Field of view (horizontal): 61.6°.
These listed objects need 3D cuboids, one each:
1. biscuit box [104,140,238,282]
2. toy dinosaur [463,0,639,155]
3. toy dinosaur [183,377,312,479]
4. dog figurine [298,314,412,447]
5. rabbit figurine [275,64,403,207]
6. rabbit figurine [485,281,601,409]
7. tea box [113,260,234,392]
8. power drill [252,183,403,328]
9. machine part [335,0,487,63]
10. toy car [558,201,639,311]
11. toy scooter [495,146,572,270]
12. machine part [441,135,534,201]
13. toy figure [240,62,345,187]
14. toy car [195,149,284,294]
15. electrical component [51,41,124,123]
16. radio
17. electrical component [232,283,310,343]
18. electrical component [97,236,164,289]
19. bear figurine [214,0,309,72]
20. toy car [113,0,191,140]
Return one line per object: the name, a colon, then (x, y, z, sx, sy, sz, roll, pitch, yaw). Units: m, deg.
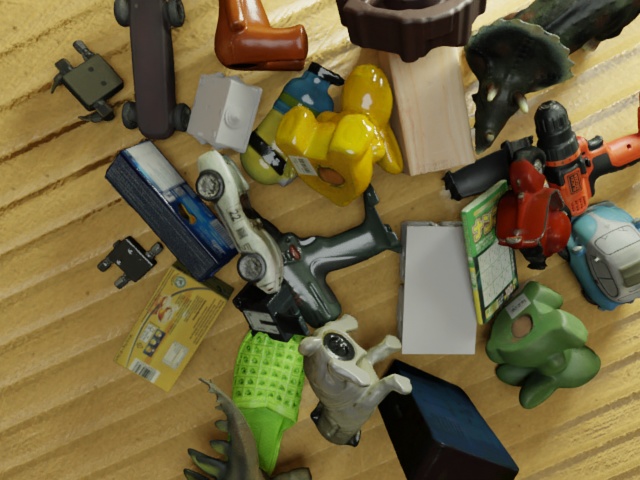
biscuit box: (-0.201, -0.038, 0.742, 0.202, 0.059, 0.063, 50, 128, -2)
toy dinosaur: (0.324, -0.280, 0.662, 0.405, 0.192, 0.131, -37, 100, 7)
toy dinosaur: (-0.116, 0.388, 0.792, 0.199, 0.105, 0.470, 8, 117, 1)
dog figurine: (0.015, 0.215, 0.764, 0.172, 0.121, 0.190, 28, 120, -11)
rabbit figurine: (0.050, -0.137, 0.678, 0.162, 0.122, 0.173, 46, 58, -45)
rabbit figurine: (0.338, 0.173, 0.786, 0.170, 0.121, 0.159, 35, 102, -22)
tea box: (-0.213, 0.122, 0.787, 0.098, 0.068, 0.169, 34, 97, -7)
power drill: (-0.002, -0.002, 0.764, 0.207, 0.086, 0.232, -30, 99, 0)
machine part: (0.107, -0.283, 0.625, 0.179, 0.179, 0.056, -15, 145, 2)
toy car: (0.418, 0.031, 0.766, 0.109, 0.103, 0.161, -25, 98, 4)
toy scooter: (0.280, -0.020, 0.712, 0.183, 0.075, 0.135, 51, 52, -39)
machine part: (0.247, -0.095, 0.772, 0.139, 0.039, 0.084, -17, 106, 0)
toy figure: (-0.040, -0.157, 0.735, 0.089, 0.082, 0.180, 30, 103, 5)
toy car: (-0.101, -0.023, 0.701, 0.056, 0.073, 0.201, -28, 89, 8)
electrical component: (-0.319, -0.211, 0.739, 0.102, 0.045, 0.078, 43, 68, -10)
radio: (0.165, 0.261, 0.740, 0.131, 0.230, 0.073, 25, 100, -10)
electrical component: (-0.057, 0.099, 0.740, 0.119, 0.048, 0.074, -4, 123, 40)
electrical component: (-0.278, 0.026, 0.792, 0.094, 0.021, 0.063, -41, 98, 6)
bear figurine: (-0.084, -0.320, 0.688, 0.132, 0.120, 0.195, -2, 95, -4)
toy car: (-0.225, -0.238, 0.729, 0.089, 0.053, 0.202, 2, 104, 9)
